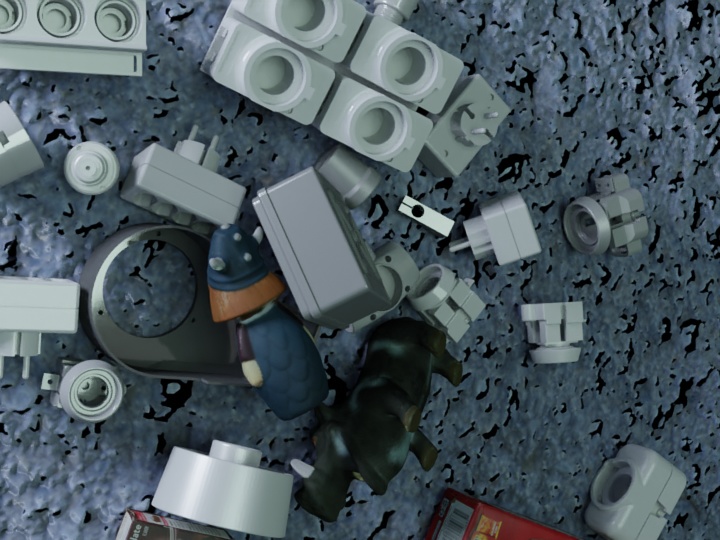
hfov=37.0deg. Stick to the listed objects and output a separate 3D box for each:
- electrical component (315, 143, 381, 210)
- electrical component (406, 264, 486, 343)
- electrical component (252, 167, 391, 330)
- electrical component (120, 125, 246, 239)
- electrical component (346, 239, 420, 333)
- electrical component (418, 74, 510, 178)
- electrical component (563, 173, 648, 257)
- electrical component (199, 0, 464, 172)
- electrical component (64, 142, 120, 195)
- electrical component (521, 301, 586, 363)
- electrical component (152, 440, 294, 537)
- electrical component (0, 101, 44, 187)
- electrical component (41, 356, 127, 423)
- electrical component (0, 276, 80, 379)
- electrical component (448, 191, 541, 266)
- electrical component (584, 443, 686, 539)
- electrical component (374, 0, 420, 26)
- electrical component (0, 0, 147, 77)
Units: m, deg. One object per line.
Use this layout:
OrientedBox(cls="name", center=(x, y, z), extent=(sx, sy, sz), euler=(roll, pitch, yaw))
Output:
OrientedBox(cls="electrical component", center=(-0.012, -0.080, 0.914), extent=(0.046, 0.040, 0.040), euler=(41, 76, -16))
OrientedBox(cls="electrical component", center=(0.073, 0.027, 0.958), extent=(0.066, 0.048, 0.055), euler=(-51, 119, -14))
OrientedBox(cls="electrical component", center=(-0.028, -0.014, 0.846), extent=(0.056, 0.109, 0.108), euler=(-26, 78, 7))
OrientedBox(cls="electrical component", center=(-0.134, -0.078, 0.854), extent=(0.083, 0.047, 0.075), euler=(26, 70, -24))
OrientedBox(cls="electrical component", center=(0.000, 0.000, 0.922), extent=(0.077, 0.044, 0.079), euler=(-39, 107, -18))
OrientedBox(cls="electrical component", center=(0.095, -0.126, 0.940), extent=(0.047, 0.076, 0.083), euler=(44, 76, -21))
OrientedBox(cls="electrical component", center=(0.231, -0.047, 1.020), extent=(0.057, 0.058, 0.078), euler=(-18, 101, -25))
OrientedBox(cls="electrical component", center=(-0.020, -0.166, 0.877), extent=(0.186, 0.060, 0.105), euler=(23, 100, -24))
OrientedBox(cls="electrical component", center=(-0.202, -0.076, 0.808), extent=(0.040, 0.078, 0.040), euler=(-1, 95, -10))
OrientedBox(cls="electrical component", center=(0.182, 0.059, 1.011), extent=(0.066, 0.048, 0.055), euler=(-2, 87, -24))
OrientedBox(cls="electrical component", center=(-0.104, 0.169, 0.853), extent=(0.108, 0.108, 0.060), euler=(19, 79, -25))
OrientedBox(cls="electrical component", center=(-0.267, -0.088, 0.787), extent=(0.047, 0.055, 0.055), euler=(-32, 106, -16))
OrientedBox(cls="electrical component", center=(-0.209, 0.091, 0.825), extent=(0.066, 0.055, 0.048), euler=(11, 89, -25))
OrientedBox(cls="electrical component", center=(-0.257, 0.044, 0.803), extent=(0.083, 0.047, 0.075), euler=(3, 92, -25))
OrientedBox(cls="electrical component", center=(0.116, -0.032, 0.967), extent=(0.077, 0.065, 0.047), euler=(-19, 103, 7))
OrientedBox(cls="electrical component", center=(0.267, 0.222, 1.055), extent=(0.059, 0.054, 0.095), euler=(37, 78, -22))
OrientedBox(cls="electrical component", center=(0.027, -0.222, 0.925), extent=(0.035, 0.035, 0.061), euler=(29, 84, -24))
OrientedBox(cls="electrical component", center=(-0.225, -0.185, 0.794), extent=(0.121, 0.063, 0.078), euler=(-1, 94, -25))
